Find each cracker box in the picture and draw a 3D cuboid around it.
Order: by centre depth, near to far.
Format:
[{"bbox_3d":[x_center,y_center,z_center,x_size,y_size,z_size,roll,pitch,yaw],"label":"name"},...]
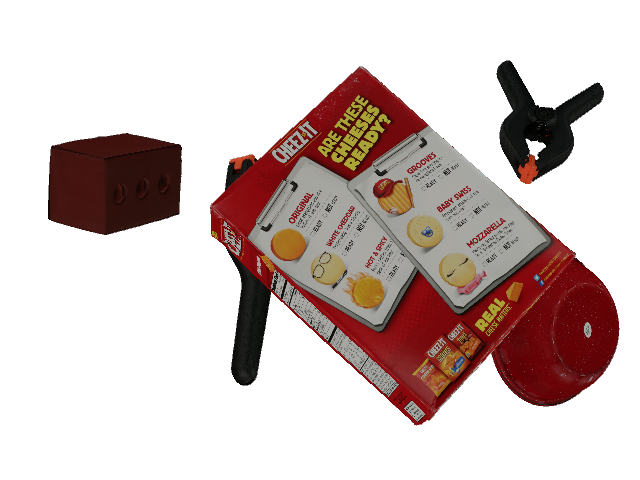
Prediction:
[{"bbox_3d":[0.050,0.003,0.784,0.164,0.214,0.072,-45,-10,-19],"label":"cracker box"}]

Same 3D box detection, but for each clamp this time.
[{"bbox_3d":[-0.045,0.021,1.032,0.036,0.210,0.164,-10,0,34],"label":"clamp"},{"bbox_3d":[0.231,-0.134,1.163,0.120,0.039,0.171,19,49,18],"label":"clamp"}]

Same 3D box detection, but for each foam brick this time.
[{"bbox_3d":[-0.139,-0.040,0.727,0.051,0.053,0.078,15,20,30],"label":"foam brick"}]

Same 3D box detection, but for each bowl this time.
[{"bbox_3d":[0.246,0.088,1.067,0.161,0.162,0.055,0,-1,-31],"label":"bowl"}]
